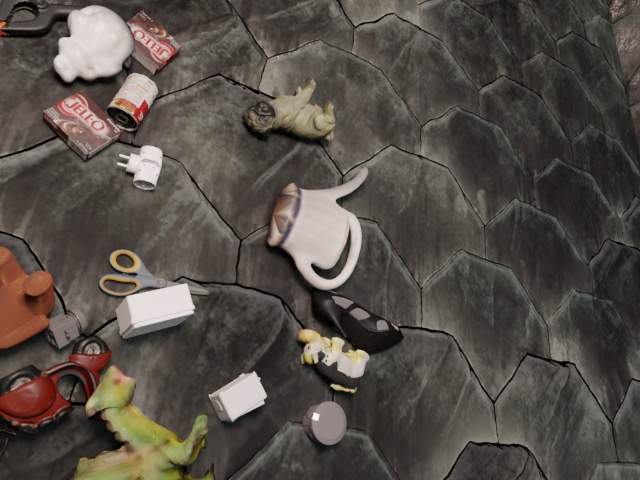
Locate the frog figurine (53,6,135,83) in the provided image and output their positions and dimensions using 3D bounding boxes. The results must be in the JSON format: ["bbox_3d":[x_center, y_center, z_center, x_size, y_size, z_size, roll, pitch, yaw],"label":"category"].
[{"bbox_3d":[-0.452,-0.383,1.012,0.162,0.122,0.135,-46,118,-47],"label":"frog figurine"}]

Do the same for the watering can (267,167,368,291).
[{"bbox_3d":[0.004,-0.059,1.175,0.223,0.102,0.355,26,58,-22],"label":"watering can"}]

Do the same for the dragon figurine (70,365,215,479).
[{"bbox_3d":[-0.284,0.402,0.810,0.243,0.121,0.411,-4,87,-25],"label":"dragon figurine"}]
